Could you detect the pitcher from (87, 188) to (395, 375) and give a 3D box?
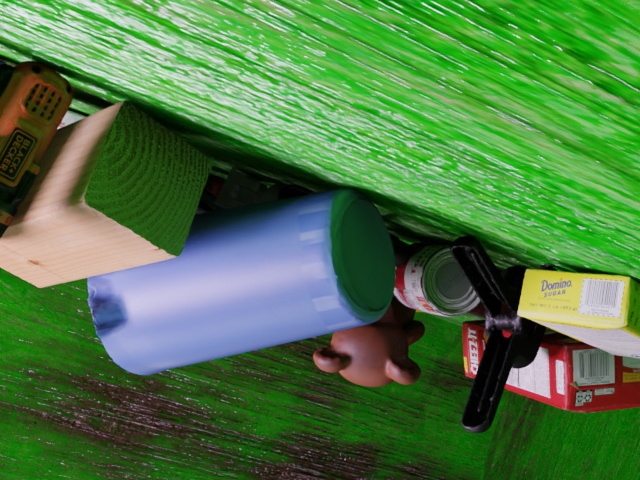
[{"bbox_3d":[-0.059,0.030,0.896,0.243,0.149,0.145,-12,137,30],"label":"pitcher"}]

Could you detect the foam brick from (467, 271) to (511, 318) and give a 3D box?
[{"bbox_3d":[0.161,0.051,1.120,0.078,0.051,0.053,21,176,-31],"label":"foam brick"}]

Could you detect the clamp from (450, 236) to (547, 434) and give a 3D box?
[{"bbox_3d":[0.166,0.064,0.961,0.036,0.164,0.209,-2,-170,29],"label":"clamp"}]

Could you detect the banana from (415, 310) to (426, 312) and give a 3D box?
[{"bbox_3d":[0.076,0.040,1.244,0.197,0.069,0.037,20,145,-10],"label":"banana"}]

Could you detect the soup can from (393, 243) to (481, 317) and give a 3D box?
[{"bbox_3d":[0.112,0.037,1.034,0.068,0.068,0.102,20,176,-14],"label":"soup can"}]

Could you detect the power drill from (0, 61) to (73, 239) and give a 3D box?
[{"bbox_3d":[-0.276,-0.068,0.694,0.187,0.184,0.057,33,169,-33],"label":"power drill"}]

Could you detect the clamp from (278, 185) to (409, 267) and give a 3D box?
[{"bbox_3d":[0.029,-0.010,1.002,0.120,0.039,0.171,35,-178,15],"label":"clamp"}]

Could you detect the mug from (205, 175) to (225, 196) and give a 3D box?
[{"bbox_3d":[-0.127,-0.029,1.167,0.093,0.081,0.117,18,177,14],"label":"mug"}]

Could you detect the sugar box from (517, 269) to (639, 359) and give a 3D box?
[{"bbox_3d":[0.249,0.066,0.885,0.094,0.048,0.175,5,171,41],"label":"sugar box"}]

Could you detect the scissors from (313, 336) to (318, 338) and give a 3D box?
[{"bbox_3d":[-0.005,0.051,1.412,0.096,0.016,0.201,35,-144,4],"label":"scissors"}]

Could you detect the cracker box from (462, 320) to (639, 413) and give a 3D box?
[{"bbox_3d":[0.269,0.123,1.112,0.164,0.072,0.214,-2,-177,-19],"label":"cracker box"}]

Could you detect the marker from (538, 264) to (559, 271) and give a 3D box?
[{"bbox_3d":[0.223,0.043,0.934,0.020,0.020,0.120,16,176,43],"label":"marker"}]

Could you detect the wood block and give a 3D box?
[{"bbox_3d":[-0.192,-0.029,0.853,0.090,0.090,0.207,34,150,-34],"label":"wood block"}]

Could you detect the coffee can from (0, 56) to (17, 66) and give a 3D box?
[{"bbox_3d":[-0.279,-0.073,0.808,0.103,0.140,0.103,19,177,1],"label":"coffee can"}]
